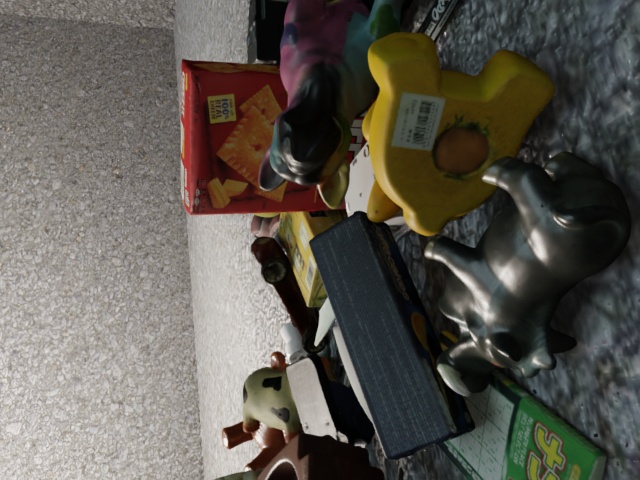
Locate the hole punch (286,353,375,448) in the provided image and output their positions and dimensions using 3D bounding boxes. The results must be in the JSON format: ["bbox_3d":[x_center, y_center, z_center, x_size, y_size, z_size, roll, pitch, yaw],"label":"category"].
[{"bbox_3d":[0.025,0.189,0.636,0.142,0.092,0.116,-40,61,59],"label":"hole punch"}]

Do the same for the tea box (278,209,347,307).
[{"bbox_3d":[-0.001,-0.002,0.716,0.170,0.068,0.098,-113,29,-48],"label":"tea box"}]

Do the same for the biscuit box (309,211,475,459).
[{"bbox_3d":[0.057,0.074,0.459,0.063,0.059,0.203,-31,63,22],"label":"biscuit box"}]

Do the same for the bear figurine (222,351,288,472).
[{"bbox_3d":[-0.087,0.296,0.910,0.120,0.132,0.195,42,141,32],"label":"bear figurine"}]

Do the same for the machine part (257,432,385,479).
[{"bbox_3d":[-0.013,0.305,0.504,0.201,0.087,0.201,-84,19,-45],"label":"machine part"}]

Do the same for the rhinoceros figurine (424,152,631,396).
[{"bbox_3d":[0.131,0.030,0.357,0.112,0.073,0.190,59,146,34],"label":"rhinoceros figurine"}]

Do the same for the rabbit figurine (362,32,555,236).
[{"bbox_3d":[0.091,-0.087,0.429,0.173,0.122,0.162,-97,5,-59],"label":"rabbit figurine"}]

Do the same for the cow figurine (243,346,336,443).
[{"bbox_3d":[-0.037,0.220,0.773,0.195,0.085,0.127,-8,90,46],"label":"cow figurine"}]

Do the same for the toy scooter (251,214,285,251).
[{"bbox_3d":[-0.068,-0.047,0.891,0.184,0.075,0.135,167,110,-73],"label":"toy scooter"}]

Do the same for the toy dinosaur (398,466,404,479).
[{"bbox_3d":[0.006,0.371,0.687,0.471,0.105,0.198,133,136,-57],"label":"toy dinosaur"}]

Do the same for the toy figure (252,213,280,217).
[{"bbox_3d":[-0.062,-0.118,0.806,0.082,0.089,0.180,-6,51,38],"label":"toy figure"}]

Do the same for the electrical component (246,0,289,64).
[{"bbox_3d":[-0.041,-0.272,0.734,0.058,0.115,0.134,-179,89,-73],"label":"electrical component"}]

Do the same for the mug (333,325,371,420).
[{"bbox_3d":[0.059,0.130,0.545,0.109,0.081,0.107,142,116,-64],"label":"mug"}]

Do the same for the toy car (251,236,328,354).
[{"bbox_3d":[-0.040,0.080,0.786,0.202,0.053,0.089,62,172,-26],"label":"toy car"}]

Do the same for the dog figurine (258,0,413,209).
[{"bbox_3d":[0.008,-0.146,0.523,0.191,0.108,0.219,-77,3,-72],"label":"dog figurine"}]

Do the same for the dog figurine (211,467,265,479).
[{"bbox_3d":[-0.100,0.430,0.753,0.172,0.121,0.190,104,155,-59],"label":"dog figurine"}]
